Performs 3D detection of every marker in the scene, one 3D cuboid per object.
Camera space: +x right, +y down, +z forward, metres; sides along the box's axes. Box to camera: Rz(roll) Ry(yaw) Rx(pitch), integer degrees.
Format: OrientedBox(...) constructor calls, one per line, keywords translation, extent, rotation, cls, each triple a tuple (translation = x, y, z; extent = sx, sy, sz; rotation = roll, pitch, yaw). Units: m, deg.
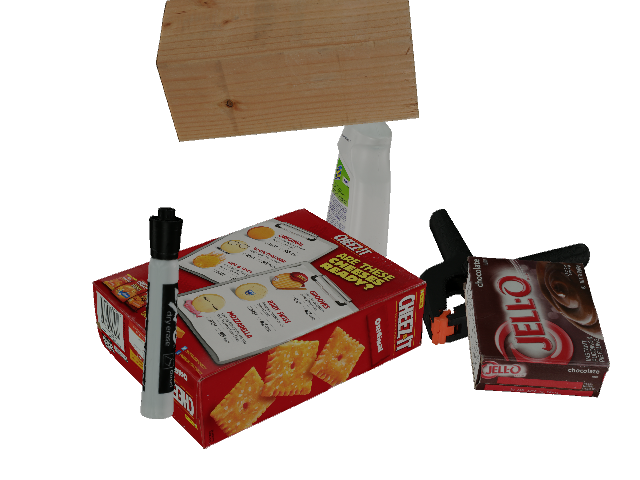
OrientedBox(translation=(-0.090, 0.041, 0.607), extent=(0.020, 0.121, 0.020), rotation=(4, 10, -1), cls="marker")

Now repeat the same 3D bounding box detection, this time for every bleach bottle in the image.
OrientedBox(translation=(0.047, -0.040, 1.241), extent=(0.068, 0.251, 0.103), rotation=(-1, 21, -22), cls="bleach bottle")

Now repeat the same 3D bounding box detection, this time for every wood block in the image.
OrientedBox(translation=(-0.024, -0.153, 0.901), extent=(0.206, 0.090, 0.091), rotation=(-5, -43, 6), cls="wood block")

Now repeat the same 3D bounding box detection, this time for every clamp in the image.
OrientedBox(translation=(0.142, 0.032, 1.009), extent=(0.165, 0.036, 0.209), rotation=(18, 34, 29), cls="clamp")

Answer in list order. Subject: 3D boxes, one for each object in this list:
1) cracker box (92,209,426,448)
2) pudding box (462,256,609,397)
OrientedBox(translation=(-0.049, 0.061, 0.855), extent=(0.213, 0.072, 0.164), rotation=(-20, 35, -33), cls="cracker box")
OrientedBox(translation=(0.153, 0.061, 0.779), extent=(0.090, 0.039, 0.113), rotation=(4, 37, -2), cls="pudding box")
